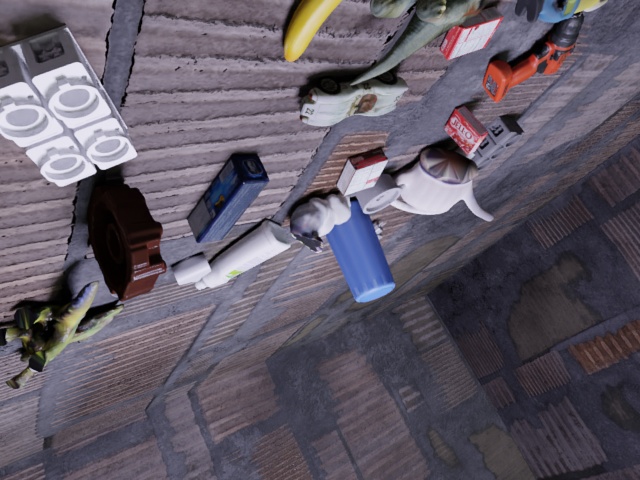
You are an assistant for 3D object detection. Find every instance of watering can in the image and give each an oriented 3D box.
[{"bbox_3d":[0.338,-0.134,1.345,0.347,0.106,0.219,8,147,-12],"label":"watering can"}]

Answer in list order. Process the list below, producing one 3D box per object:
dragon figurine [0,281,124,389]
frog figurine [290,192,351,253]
[{"bbox_3d":[-0.520,0.175,1.086,0.406,0.122,0.245,-33,178,19],"label":"dragon figurine"},{"bbox_3d":[0.004,-0.061,1.218,0.161,0.123,0.135,-61,159,-18],"label":"frog figurine"}]
